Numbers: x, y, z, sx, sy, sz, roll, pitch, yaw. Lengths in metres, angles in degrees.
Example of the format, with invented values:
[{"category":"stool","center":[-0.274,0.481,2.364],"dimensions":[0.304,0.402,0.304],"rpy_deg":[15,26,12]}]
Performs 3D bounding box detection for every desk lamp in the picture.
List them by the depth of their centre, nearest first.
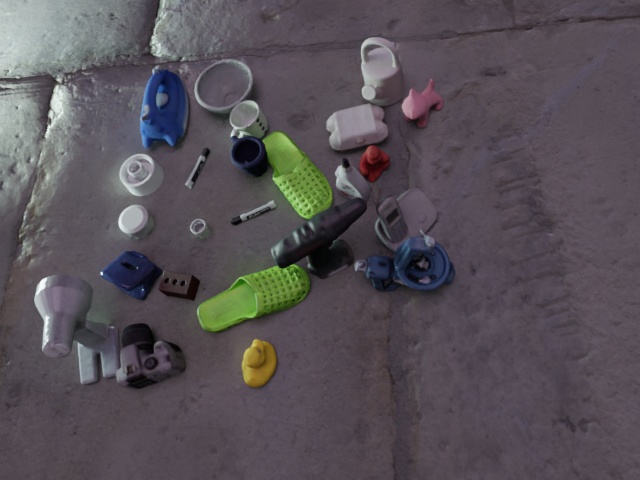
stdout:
[{"category":"desk lamp","center":[-0.551,0.204,1.300],"dimensions":[0.118,0.214,0.203],"rpy_deg":[-18,65,4]}]

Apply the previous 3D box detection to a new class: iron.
[{"category":"iron","center":[-0.435,-0.386,1.563],"dimensions":[0.118,0.142,0.258],"rpy_deg":[-3,67,11]}]

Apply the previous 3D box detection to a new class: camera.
[{"category":"camera","center":[-0.400,0.255,1.309],"dimensions":[0.143,0.101,0.136],"rpy_deg":[-21,65,3]}]

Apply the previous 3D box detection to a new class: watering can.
[{"category":"watering can","center":[0.153,-0.422,1.422],"dimensions":[0.100,0.194,0.173],"rpy_deg":[-5,67,10]}]

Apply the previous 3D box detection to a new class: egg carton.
[{"category":"egg carton","center":[0.094,-0.281,1.444],"dimensions":[0.150,0.069,0.107],"rpy_deg":[-13,65,7]}]

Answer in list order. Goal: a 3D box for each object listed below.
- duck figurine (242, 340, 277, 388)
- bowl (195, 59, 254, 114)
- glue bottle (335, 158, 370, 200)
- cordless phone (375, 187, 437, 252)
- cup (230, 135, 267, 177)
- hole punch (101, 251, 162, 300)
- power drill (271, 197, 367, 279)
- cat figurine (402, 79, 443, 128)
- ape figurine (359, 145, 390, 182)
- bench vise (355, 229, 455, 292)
[{"category":"duck figurine","center":[-0.141,0.268,1.256],"dimensions":[0.077,0.086,0.104],"rpy_deg":[10,70,16]},{"category":"bowl","center":[-0.252,-0.407,1.569],"dimensions":[0.167,0.075,0.167],"rpy_deg":[-4,67,10]},{"category":"glue bottle","center":[0.069,-0.145,1.335],"dimensions":[0.078,0.173,0.037],"rpy_deg":[18,72,19]},{"category":"cordless phone","center":[0.186,-0.064,1.269],"dimensions":[0.094,0.185,0.148],"rpy_deg":[39,80,24]},{"category":"cup","center":[-0.180,-0.211,1.460],"dimensions":[0.092,0.095,0.117],"rpy_deg":[-43,66,-7]},{"category":"hole punch","center":[-0.463,0.077,1.402],"dimensions":[0.108,0.091,0.101],"rpy_deg":[23,74,20]},{"category":"power drill","center":[0.012,0.005,1.265],"dimensions":[0.229,0.209,0.075],"rpy_deg":[-28,64,0]},{"category":"cat figurine","center":[0.246,-0.339,1.409],"dimensions":[0.067,0.118,0.128],"rpy_deg":[33,78,23]},{"category":"ape figurine","center":[0.129,-0.196,1.388],"dimensions":[0.077,0.092,0.076],"rpy_deg":[-10,66,8]},{"category":"bench vise","center":[0.178,0.055,1.202],"dimensions":[0.207,0.220,0.121],"rpy_deg":[-19,65,4]}]
